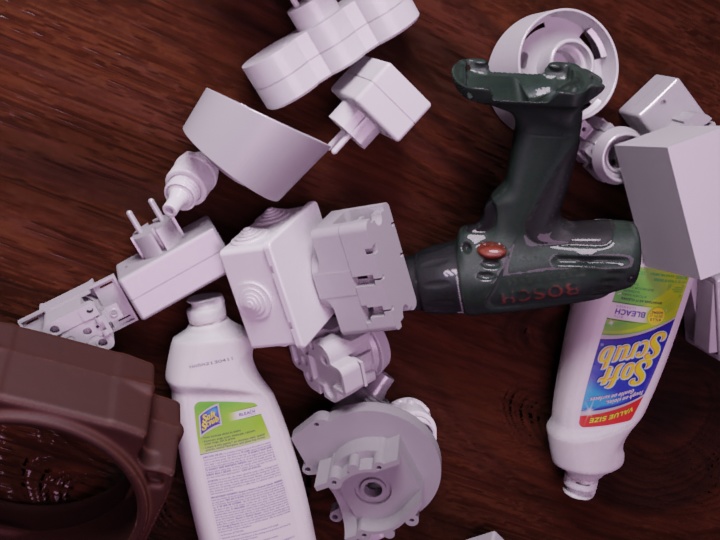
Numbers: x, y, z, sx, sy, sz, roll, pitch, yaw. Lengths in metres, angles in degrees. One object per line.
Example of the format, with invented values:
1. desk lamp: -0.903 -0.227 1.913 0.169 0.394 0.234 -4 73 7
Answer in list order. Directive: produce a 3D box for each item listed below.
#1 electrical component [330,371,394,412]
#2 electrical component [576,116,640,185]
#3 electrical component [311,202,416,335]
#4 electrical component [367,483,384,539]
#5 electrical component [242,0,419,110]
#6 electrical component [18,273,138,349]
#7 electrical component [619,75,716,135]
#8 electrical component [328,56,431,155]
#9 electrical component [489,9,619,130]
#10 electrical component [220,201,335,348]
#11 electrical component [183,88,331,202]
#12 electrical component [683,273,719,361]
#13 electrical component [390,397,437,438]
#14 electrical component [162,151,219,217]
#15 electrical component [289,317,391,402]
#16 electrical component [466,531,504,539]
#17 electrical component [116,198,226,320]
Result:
1. electrical component: 0.005 0.113 0.909 0.043 0.043 0.062 33 93 -20
2. electrical component: 0.209 -0.098 0.899 0.066 0.055 0.048 41 92 -21
3. electrical component: 0.000 0.000 0.833 0.056 0.050 0.089 -8 111 26
4. electrical component: 0.007 0.207 0.937 0.040 0.040 0.046 -26 104 -7
5. electrical component: -0.030 -0.188 0.812 0.138 0.052 0.073 -33 110 -4
6. electrical component: -0.215 0.042 0.820 0.081 0.064 0.042 -27 109 -6
7. electrical component: 0.273 -0.115 0.901 0.047 0.075 0.083 -44 111 0
8. electrical component: 0.002 -0.118 0.823 0.047 0.083 0.075 42 92 -21
9. electrical component: 0.158 -0.162 0.877 0.099 0.064 0.099 0 91 -18
10. electrical component: -0.059 0.005 0.835 0.048 0.099 0.099 -7 112 26
11. electrical component: -0.079 -0.098 0.800 0.099 0.099 0.064 36 100 -21
12. electrical component: 0.325 0.038 0.964 0.061 0.061 0.096 -12 108 -11
13. electrical component: 0.045 0.140 0.916 0.048 0.062 0.048 -4 106 -14
14. electrical component: -0.132 -0.062 0.813 0.035 0.061 0.035 11 131 12
15. electrical component: -0.012 0.068 0.878 0.057 0.078 0.058 -26 120 -28
16. electrical component: 0.100 0.290 0.971 0.076 0.083 0.047 -29 116 35
17. electrical component: -0.151 -0.018 0.829 0.083 0.047 0.075 -30 110 -6
